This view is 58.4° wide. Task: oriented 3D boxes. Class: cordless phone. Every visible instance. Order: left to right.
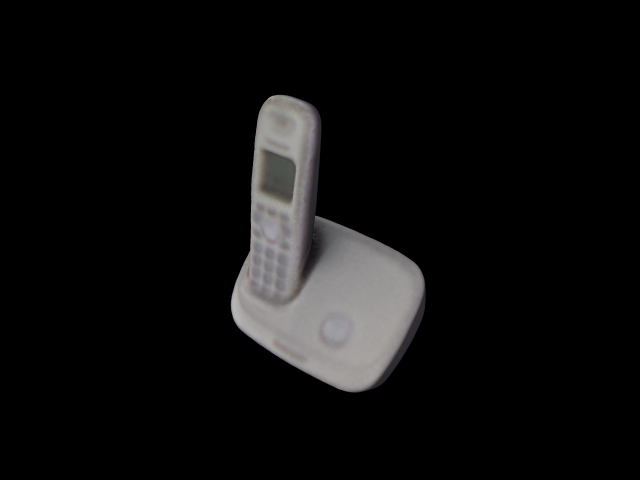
[{"bbox_3d":[0.004,0.001,0.400,0.147,0.185,0.094,22,40,30],"label":"cordless phone"}]
